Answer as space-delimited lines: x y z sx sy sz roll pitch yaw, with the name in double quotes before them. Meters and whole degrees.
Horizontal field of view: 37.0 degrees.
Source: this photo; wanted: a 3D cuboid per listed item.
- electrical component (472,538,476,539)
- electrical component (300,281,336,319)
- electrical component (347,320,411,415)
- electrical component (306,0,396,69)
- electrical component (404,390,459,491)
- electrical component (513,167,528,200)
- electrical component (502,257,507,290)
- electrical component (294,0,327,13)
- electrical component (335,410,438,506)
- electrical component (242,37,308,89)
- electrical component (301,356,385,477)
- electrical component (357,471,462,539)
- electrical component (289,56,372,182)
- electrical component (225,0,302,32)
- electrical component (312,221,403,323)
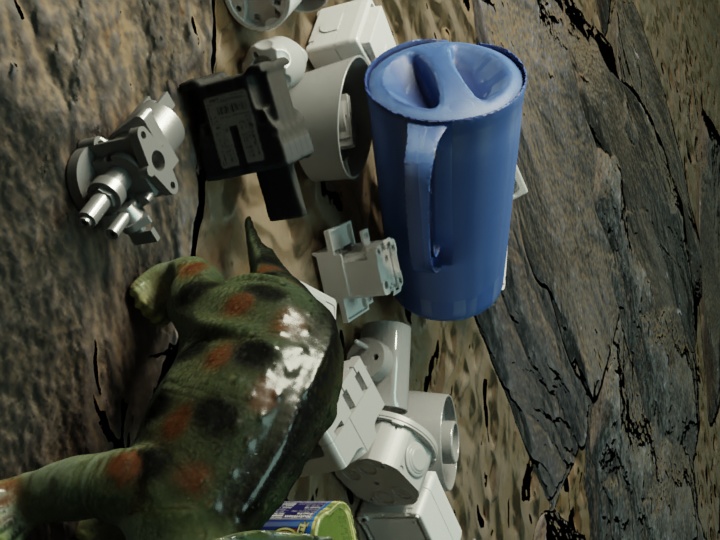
"electrical component" 0.117 0.315 1.062 0.061 0.062 0.096 26 61 -58
"electrical component" -0.053 0.061 0.802 0.062 0.061 0.096 31 57 -56
"electrical component" 0.014 0.082 0.941 0.079 0.044 0.077 34 54 -55
"electrical component" 0.003 -0.187 0.968 0.096 0.061 0.061 55 38 -41
"electrical component" 0.059 0.162 1.013 0.099 0.064 0.099 -2 90 -75
"electrical component" 0.142 -0.109 1.219 0.047 0.066 0.076 59 7 -37
"electrical component" 0.108 -0.029 1.134 0.113 0.057 0.078 44 47 -50
"electrical component" -0.031 -0.267 0.905 0.043 0.079 0.077 32 55 -41
"electrical component" 0.021 0.158 0.901 0.080 0.080 0.051 59 40 -37
"electrical component" -0.063 -0.165 0.857 0.062 0.043 0.043 -40 118 -59
"electrical component" -0.023 0.118 0.849 0.055 0.050 0.089 63 33 -17
"electrical component" 0.048 0.227 0.953 0.096 0.062 0.061 66 32 -29
"electrical component" -0.021 -0.123 0.897 0.099 0.064 0.099 -9 90 -75
"electrical component" -0.072 -0.221 0.843 0.055 0.055 0.047 69 27 -24
"electrical component" 0.000 0.000 0.915 0.042 0.064 0.081 -30 111 -59
